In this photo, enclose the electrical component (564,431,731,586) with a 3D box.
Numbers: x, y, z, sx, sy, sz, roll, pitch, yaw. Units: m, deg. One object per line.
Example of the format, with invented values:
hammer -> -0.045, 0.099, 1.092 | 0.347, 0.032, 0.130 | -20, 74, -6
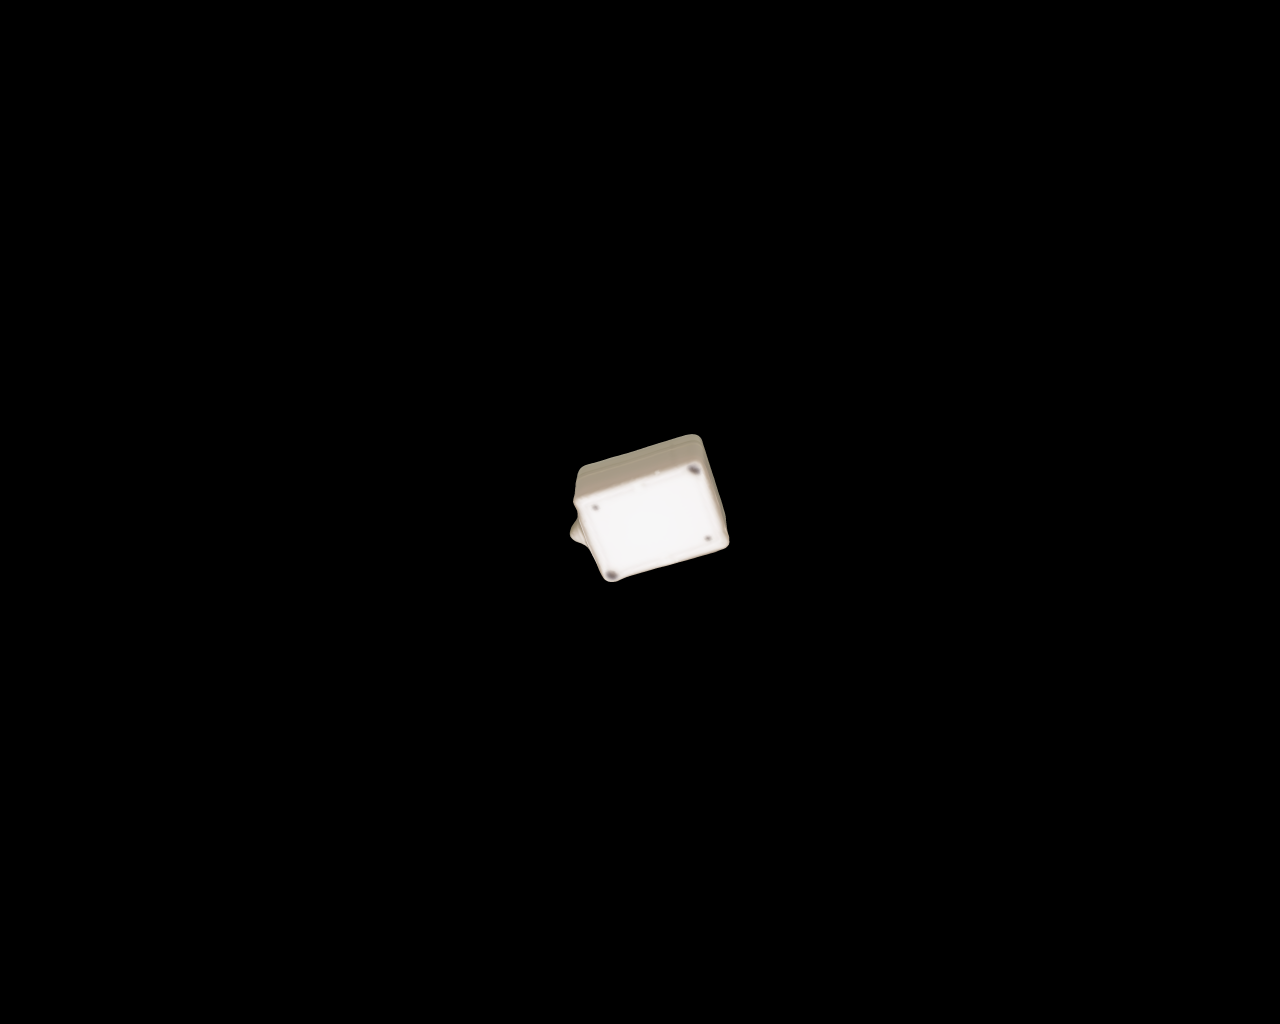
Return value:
electrical component -> 0.001, -0.003, 0.650 | 0.096, 0.061, 0.061 | -17, 22, 7
